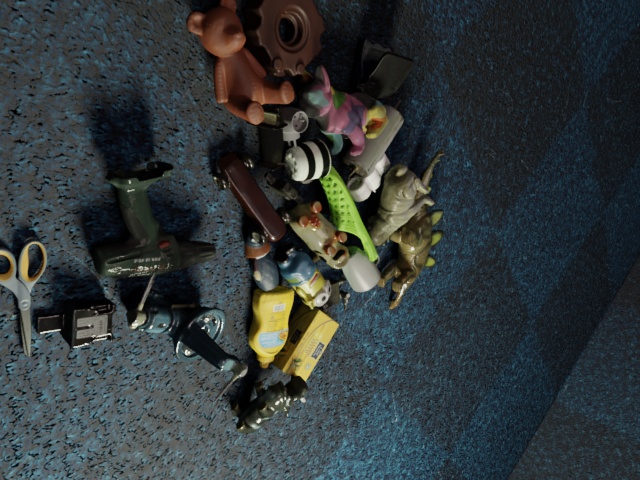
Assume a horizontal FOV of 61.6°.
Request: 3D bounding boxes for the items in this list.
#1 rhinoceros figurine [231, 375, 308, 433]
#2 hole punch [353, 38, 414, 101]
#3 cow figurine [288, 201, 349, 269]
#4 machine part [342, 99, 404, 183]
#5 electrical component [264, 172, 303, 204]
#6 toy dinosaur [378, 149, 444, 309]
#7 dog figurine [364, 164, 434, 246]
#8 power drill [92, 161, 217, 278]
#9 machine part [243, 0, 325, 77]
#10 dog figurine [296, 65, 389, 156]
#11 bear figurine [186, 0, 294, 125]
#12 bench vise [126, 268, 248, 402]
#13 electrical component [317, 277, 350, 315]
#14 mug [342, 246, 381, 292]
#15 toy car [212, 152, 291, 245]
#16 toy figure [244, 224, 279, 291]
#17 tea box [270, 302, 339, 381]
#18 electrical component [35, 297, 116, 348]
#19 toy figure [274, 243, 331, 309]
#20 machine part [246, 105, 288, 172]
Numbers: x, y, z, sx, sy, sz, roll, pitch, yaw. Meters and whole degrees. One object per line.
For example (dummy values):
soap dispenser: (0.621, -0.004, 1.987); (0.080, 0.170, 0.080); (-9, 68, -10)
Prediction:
rhinoceros figurine: (-0.114, 0.381, 1.242); (0.190, 0.073, 0.112); (-37, 132, 6)
hole punch: (0.135, -0.394, 1.241); (0.142, 0.092, 0.115); (-3, 137, -45)
cow figurine: (-0.003, -0.004, 1.233); (0.194, 0.127, 0.085); (47, 71, -27)
machine part: (0.127, -0.236, 1.285); (0.079, 0.079, 0.243); (43, 75, -43)
electrical component: (-0.079, -0.110, 1.145); (0.094, 0.063, 0.021); (43, 75, -43)
toy dinosaur: (0.257, -0.015, 1.475); (0.198, 0.105, 0.470); (-18, 126, -47)
dog figurine: (0.168, -0.083, 1.333); (0.190, 0.121, 0.172); (-43, 131, 0)
power drill: (-0.296, -0.034, 0.968); (0.232, 0.086, 0.207); (-16, 123, -36)
machine part: (-0.068, -0.412, 1.052); (0.179, 0.056, 0.179); (-16, 114, -39)
dog figurine: (0.040, -0.297, 1.162); (0.191, 0.109, 0.219); (-48, 129, -18)
bear figurine: (-0.144, -0.325, 0.965); (0.120, 0.132, 0.195); (-39, 134, -30)
bench vise: (-0.235, 0.174, 0.991); (0.129, 0.241, 0.223); (-54, 153, -8)
electrical component: (0.032, 0.143, 1.356); (0.102, 0.045, 0.078); (-13, 115, -40)
mug: (0.105, 0.060, 1.371); (0.109, 0.081, 0.107); (-45, 122, -16)
toy car: (-0.139, -0.084, 1.088); (0.089, 0.053, 0.202); (-44, 109, -25)
toy figure: (-0.130, 0.036, 1.156); (0.058, 0.064, 0.154); (-13, 115, 4)
tea box: (-0.040, 0.248, 1.311); (0.098, 0.068, 0.169); (40, 76, -43)
electrical component: (-0.421, 0.143, 0.930); (0.119, 0.048, 0.074); (1, 103, -45)
toy figure: (-0.040, 0.082, 1.244); (0.082, 0.089, 0.180); (-43, 122, -6)
machine part: (-0.104, -0.208, 1.087); (0.039, 0.084, 0.138); (-56, 150, -49)
